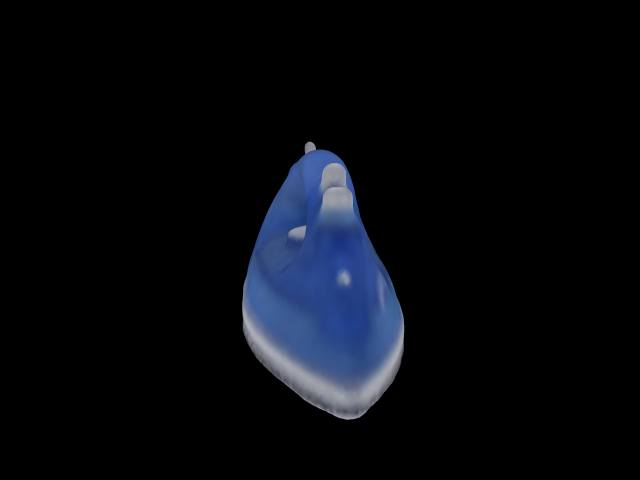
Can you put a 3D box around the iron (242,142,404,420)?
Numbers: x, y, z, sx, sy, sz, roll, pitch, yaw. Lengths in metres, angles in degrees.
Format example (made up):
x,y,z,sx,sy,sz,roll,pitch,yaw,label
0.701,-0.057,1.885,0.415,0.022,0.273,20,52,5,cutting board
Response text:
x,y,z,sx,sy,sz,roll,pitch,yaw,label
0.004,0.001,0.400,0.118,0.141,0.258,-1,9,-7,iron
